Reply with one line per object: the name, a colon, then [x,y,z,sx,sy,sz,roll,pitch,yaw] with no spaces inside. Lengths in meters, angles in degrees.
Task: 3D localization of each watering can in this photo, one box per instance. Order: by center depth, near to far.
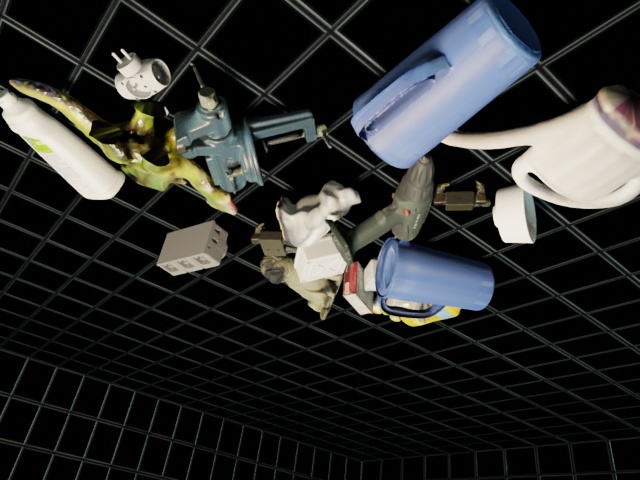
watering can: [0.373,-0.143,0.777,0.346,0.106,0.220,20,144,-17]

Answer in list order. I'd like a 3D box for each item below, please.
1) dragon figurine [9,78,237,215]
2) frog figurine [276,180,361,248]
dragon figurine: [-0.335,-0.151,0.946,0.409,0.124,0.238,23,153,-7]
frog figurine: [0.003,-0.050,0.999,0.159,0.123,0.137,-7,177,7]
